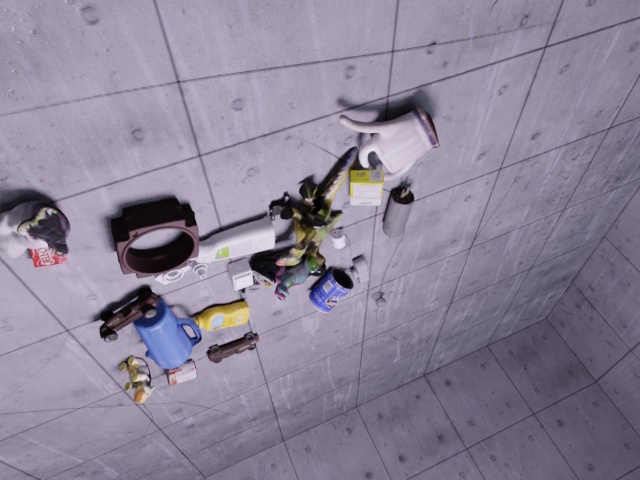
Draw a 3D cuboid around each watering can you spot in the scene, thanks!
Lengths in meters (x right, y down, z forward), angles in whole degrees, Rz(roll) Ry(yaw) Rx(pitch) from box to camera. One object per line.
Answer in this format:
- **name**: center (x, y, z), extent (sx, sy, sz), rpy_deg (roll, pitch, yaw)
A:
- **watering can**: center (0.195, -0.274, 1.369), extent (0.223, 0.106, 0.342), rpy_deg (-33, 148, 10)

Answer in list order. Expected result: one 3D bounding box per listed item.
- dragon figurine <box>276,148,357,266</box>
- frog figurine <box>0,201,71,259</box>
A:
- **dragon figurine**: center (0.005, -0.076, 1.520), extent (0.410, 0.123, 0.241), rpy_deg (-49, 164, 3)
- **frog figurine**: center (-0.631, -0.021, 1.114), extent (0.159, 0.124, 0.136), rpy_deg (-4, 169, 30)
